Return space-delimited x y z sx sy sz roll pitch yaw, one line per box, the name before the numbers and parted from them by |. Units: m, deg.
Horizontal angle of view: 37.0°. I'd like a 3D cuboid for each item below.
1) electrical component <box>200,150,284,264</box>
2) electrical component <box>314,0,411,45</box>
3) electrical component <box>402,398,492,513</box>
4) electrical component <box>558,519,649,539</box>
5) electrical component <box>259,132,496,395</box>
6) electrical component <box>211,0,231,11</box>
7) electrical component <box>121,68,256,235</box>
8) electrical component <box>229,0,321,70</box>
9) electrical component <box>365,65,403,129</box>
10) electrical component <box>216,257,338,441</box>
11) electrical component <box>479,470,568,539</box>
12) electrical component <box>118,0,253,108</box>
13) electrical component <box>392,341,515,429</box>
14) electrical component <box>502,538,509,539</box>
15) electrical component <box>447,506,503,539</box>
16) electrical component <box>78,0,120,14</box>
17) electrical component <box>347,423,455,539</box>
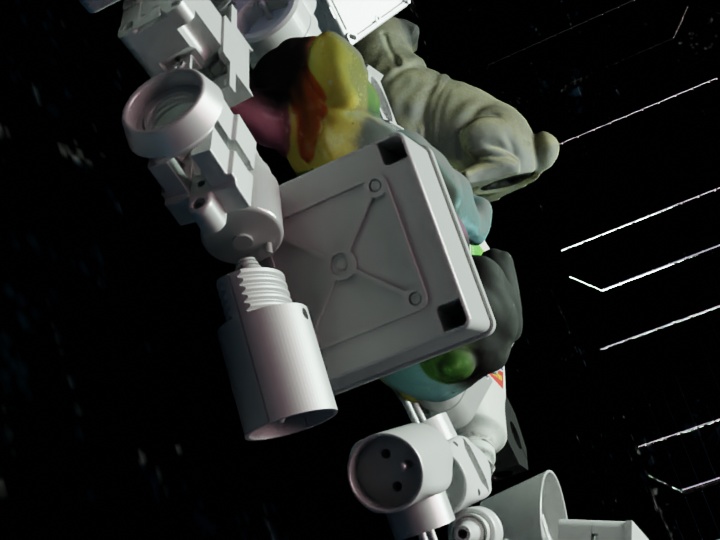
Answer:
electrical component | -0.060 -0.039 0.538 0.040 0.040 0.078 54 20 -44
electrical component | -0.010 -0.231 0.900 0.096 0.061 0.061 -42 115 -31
electrical component | 0.048 0.118 0.695 0.079 0.043 0.077 64 14 13
electrical component | 0.169 0.279 0.757 0.105 0.060 0.186 46 46 -56
electrical component | 0.000 0.000 0.563 0.056 0.109 0.108 16 53 -69
electrical component | -0.094 -0.178 0.614 0.045 0.045 0.055 54 19 -43
electrical component | -0.077 -0.058 0.493 0.055 0.048 0.066 60 22 -45
electrical component | -0.054 -0.176 0.742 0.073 0.052 0.138 53 20 -46
electrical component | -0.009 -0.114 0.791 0.042 0.064 0.081 5 64 -74
electrical component | -0.042 0.032 0.492 0.043 0.043 0.081 31 39 -67
electrical component | 0.132 0.210 0.819 0.099 0.064 0.099 59 17 -30
electrical component | -0.089 -0.114 0.545 0.063 0.042 0.081 52 20 -38
electrical component | 0.061 0.053 0.745 0.095 0.054 0.059 -57 135 -24
electrical component | 0.091 0.230 0.674 0.099 0.048 0.099 59 17 -31
electrical component | 0.075 0.176 0.719 0.061 0.035 0.035 35 36 -69
electrical component | -0.108 -0.162 0.503 0.061 0.062 0.096 59 16 -30
electrical component | 0.030 0.128 0.613 0.079 0.043 0.077 70 14 9
